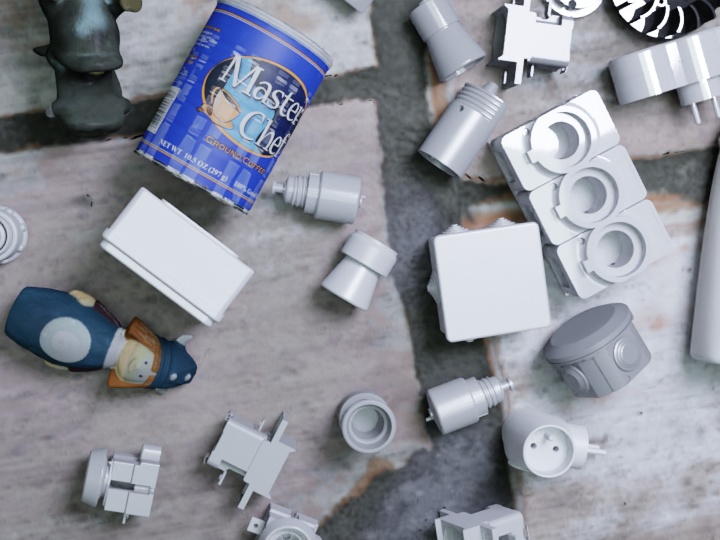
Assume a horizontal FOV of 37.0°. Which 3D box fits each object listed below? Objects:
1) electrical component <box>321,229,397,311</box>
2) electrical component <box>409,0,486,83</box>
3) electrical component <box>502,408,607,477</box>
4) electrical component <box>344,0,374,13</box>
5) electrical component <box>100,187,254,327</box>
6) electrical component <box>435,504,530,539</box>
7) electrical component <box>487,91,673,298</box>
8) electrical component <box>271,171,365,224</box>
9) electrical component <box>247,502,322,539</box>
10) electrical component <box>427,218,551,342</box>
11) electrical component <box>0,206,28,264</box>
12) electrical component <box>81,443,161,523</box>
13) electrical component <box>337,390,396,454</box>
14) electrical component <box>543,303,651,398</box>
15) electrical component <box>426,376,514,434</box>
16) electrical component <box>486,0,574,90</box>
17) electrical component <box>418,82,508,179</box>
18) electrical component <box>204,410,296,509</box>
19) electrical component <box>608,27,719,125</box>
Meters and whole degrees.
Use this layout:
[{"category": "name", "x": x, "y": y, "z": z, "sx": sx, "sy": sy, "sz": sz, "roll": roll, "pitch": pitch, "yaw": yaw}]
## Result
[{"category": "electrical component", "x": 0.000, "y": 0.000, "z": 0.893, "sx": 0.045, "sy": 0.045, "sz": 0.055, "roll": 31, "pitch": 89, "yaw": -6}, {"category": "electrical component", "x": 0.070, "y": -0.194, "z": 0.892, "sx": 0.044, "sy": 0.044, "sz": 0.065, "roll": -30, "pitch": 91, "yaw": -3}, {"category": "electrical component", "x": 0.166, "y": 0.146, "z": 0.901, "sx": 0.079, "sy": 0.077, "sz": 0.044, "roll": 9, "pitch": 92, "yaw": -6}, {"category": "electrical component", "x": 0.017, "y": -0.266, "z": 0.871, "sx": 0.047, "sy": 0.083, "sz": 0.075, "roll": 37, "pitch": 51, "yaw": -6}, {"category": "electrical component", "x": -0.142, "y": -0.011, "z": 0.847, "sx": 0.109, "sy": 0.109, "sz": 0.056, "roll": 38, "pitch": 87, "yaw": -6}, {"category": "electrical component", "x": 0.104, "y": 0.226, "z": 0.905, "sx": 0.064, "sy": 0.081, "sz": 0.042, "roll": -10, "pitch": 95, "yaw": -27}, {"category": "electrical component", "x": 0.184, "y": -0.062, "z": 0.899, "sx": 0.089, "sy": 0.062, "sz": 0.150, "roll": -28, "pitch": 95, "yaw": -3}, {"category": "electrical component", "x": -0.034, "y": -0.062, "z": 0.889, "sx": 0.078, "sy": 0.040, "sz": 0.040, "roll": 9, "pitch": 92, "yaw": -6}, {"category": "electrical component", "x": -0.061, "y": 0.225, "z": 0.895, "sx": 0.066, "sy": 0.055, "sz": 0.048, "roll": 23, "pitch": 91, "yaw": -6}, {"category": "electrical component", "x": 0.106, "y": 0.009, "z": 0.902, "sx": 0.100, "sy": 0.048, "sz": 0.099, "roll": -8, "pitch": 94, "yaw": -5}, {"category": "electrical component", "x": -0.294, "y": -0.027, "z": 0.854, "sx": 0.048, "sy": 0.062, "sz": 0.048, "roll": 0, "pitch": 93, "yaw": -6}, {"category": "electrical component", "x": -0.198, "y": 0.173, "z": 0.884, "sx": 0.055, "sy": 0.048, "sz": 0.066, "roll": 12, "pitch": 92, "yaw": -14}, {"category": "electrical component", "x": 0.005, "y": 0.125, "z": 0.896, "sx": 0.045, "sy": 0.055, "sz": 0.045, "roll": 0, "pitch": 93, "yaw": -6}, {"category": "electrical component", "x": 0.199, "y": 0.067, "z": 0.900, "sx": 0.080, "sy": 0.080, "sz": 0.051, "roll": -33, "pitch": 101, "yaw": -3}, {"category": "electrical component", "x": 0.092, "y": 0.110, "z": 0.911, "sx": 0.078, "sy": 0.040, "sz": 0.040, "roll": -20, "pitch": 95, "yaw": -4}, {"category": "electrical component", "x": 0.143, "y": -0.192, "z": 0.898, "sx": 0.064, "sy": 0.042, "sz": 0.081, "roll": 6, "pitch": 93, "yaw": -7}, {"category": "electrical component", "x": 0.089, "y": -0.121, "z": 0.896, "sx": 0.043, "sy": 0.043, "sz": 0.081, "roll": 34, "pitch": 90, "yaw": -6}, {"category": "electrical component", "x": -0.091, "y": 0.152, "z": 0.895, "sx": 0.064, "sy": 0.042, "sz": 0.081, "roll": 28, "pitch": 90, "yaw": -5}, {"category": "electrical component", "x": 0.285, "y": -0.161, "z": 0.908, "sx": 0.138, "sy": 0.052, "sz": 0.073, "roll": -18, "pitch": 95, "yaw": -4}]
